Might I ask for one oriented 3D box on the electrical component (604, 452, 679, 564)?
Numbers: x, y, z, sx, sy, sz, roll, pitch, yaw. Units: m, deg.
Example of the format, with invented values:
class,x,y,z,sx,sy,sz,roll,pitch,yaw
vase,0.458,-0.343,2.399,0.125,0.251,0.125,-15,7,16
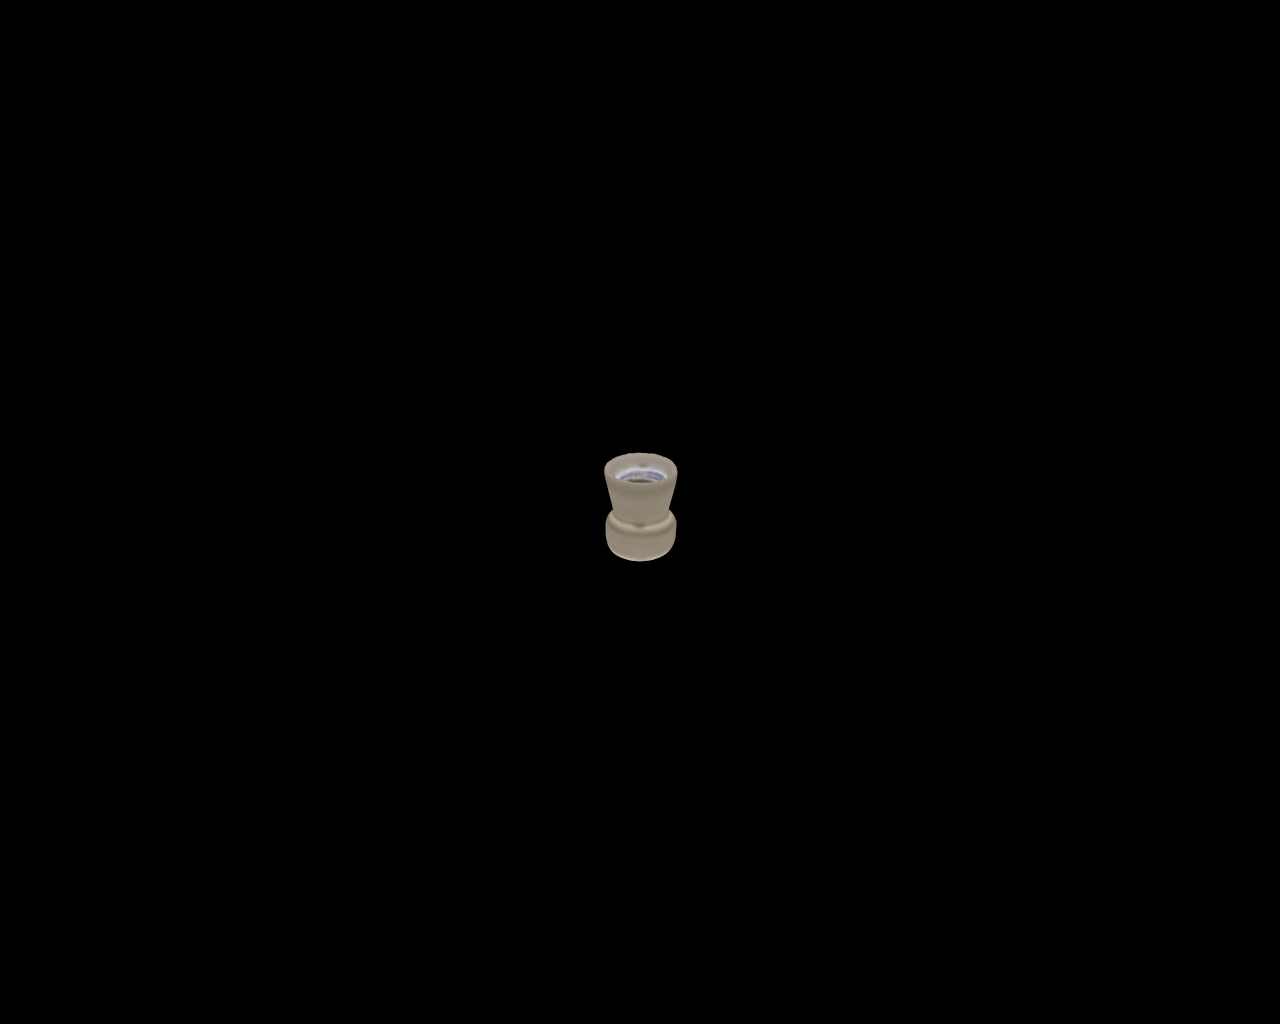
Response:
class,x,y,z,sx,sy,sz,roll,pitch,yaw
electrical component,0.001,-0.003,0.650,0.045,0.055,0.045,0,28,0
